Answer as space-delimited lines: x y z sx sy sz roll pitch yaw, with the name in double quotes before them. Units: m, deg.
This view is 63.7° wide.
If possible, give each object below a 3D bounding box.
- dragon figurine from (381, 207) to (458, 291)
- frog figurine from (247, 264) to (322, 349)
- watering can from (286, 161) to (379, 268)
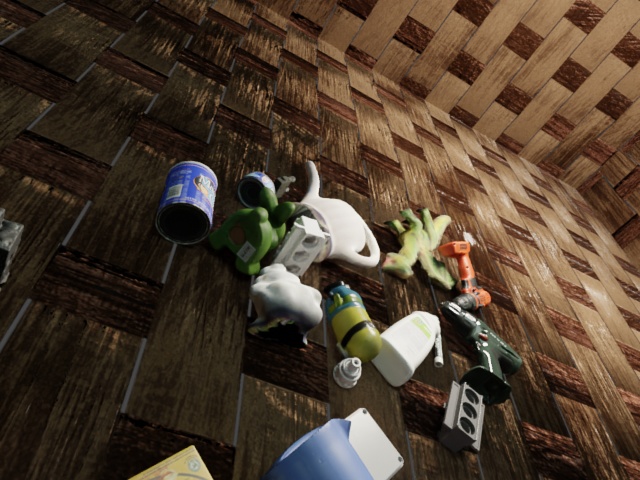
"dragon figurine" 0.304 0.032 1.437 0.411 0.120 0.246 -3 65 -43
"frog figurine" -0.064 0.102 0.952 0.137 0.120 0.163 8 49 -9
"watering can" 0.004 -0.062 1.238 0.225 0.102 0.352 -8 54 -48
